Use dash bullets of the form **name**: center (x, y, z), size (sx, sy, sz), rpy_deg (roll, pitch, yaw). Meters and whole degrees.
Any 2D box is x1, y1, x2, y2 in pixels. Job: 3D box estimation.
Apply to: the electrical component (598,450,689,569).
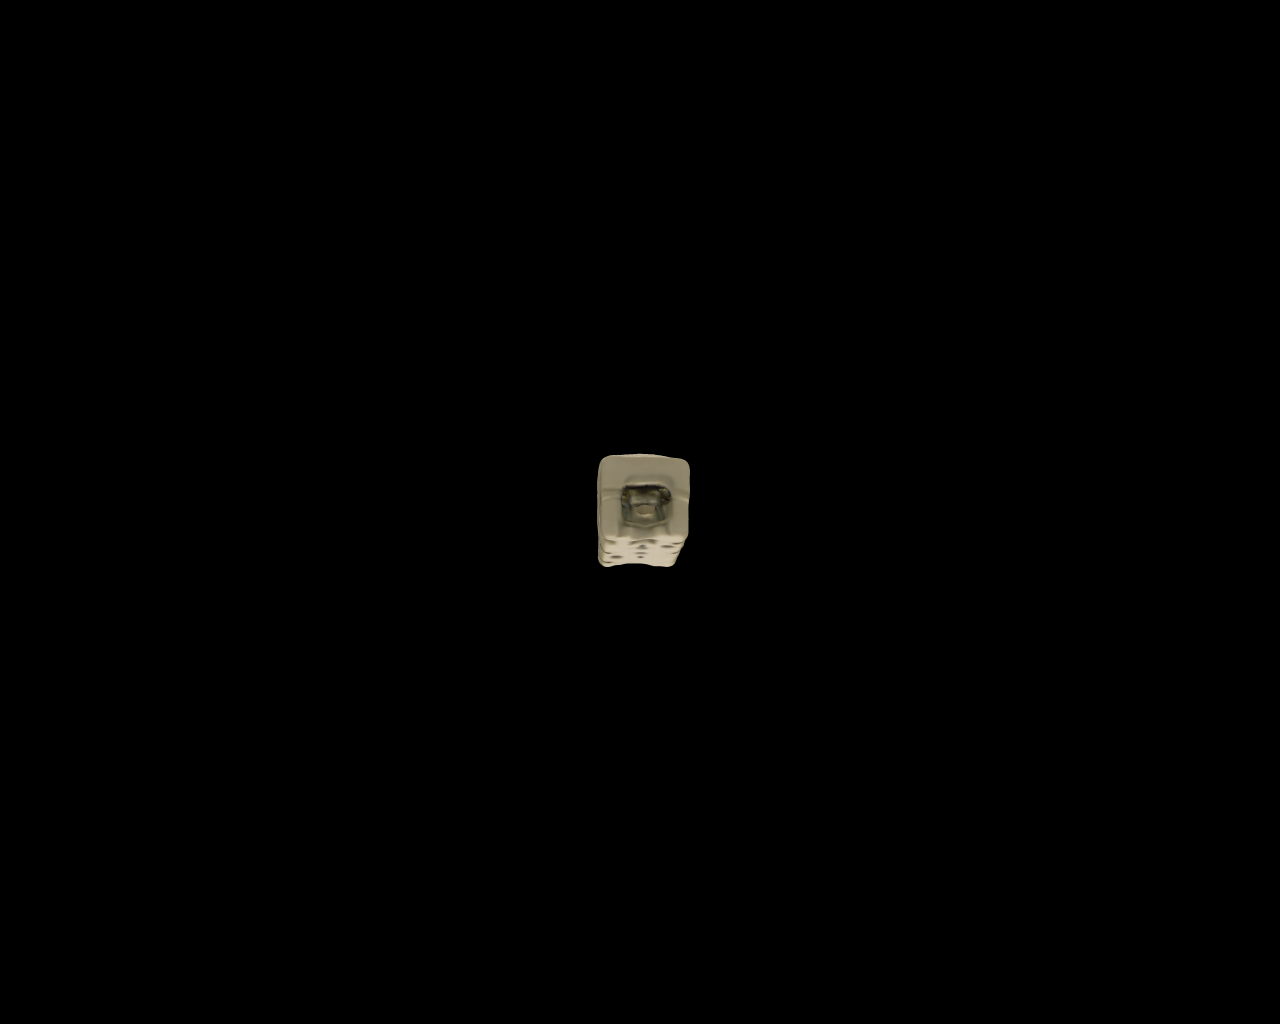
- **electrical component**: center (0.001, -0.003, 0.650), size (0.050, 0.056, 0.089), rpy_deg (1, -15, -3)
